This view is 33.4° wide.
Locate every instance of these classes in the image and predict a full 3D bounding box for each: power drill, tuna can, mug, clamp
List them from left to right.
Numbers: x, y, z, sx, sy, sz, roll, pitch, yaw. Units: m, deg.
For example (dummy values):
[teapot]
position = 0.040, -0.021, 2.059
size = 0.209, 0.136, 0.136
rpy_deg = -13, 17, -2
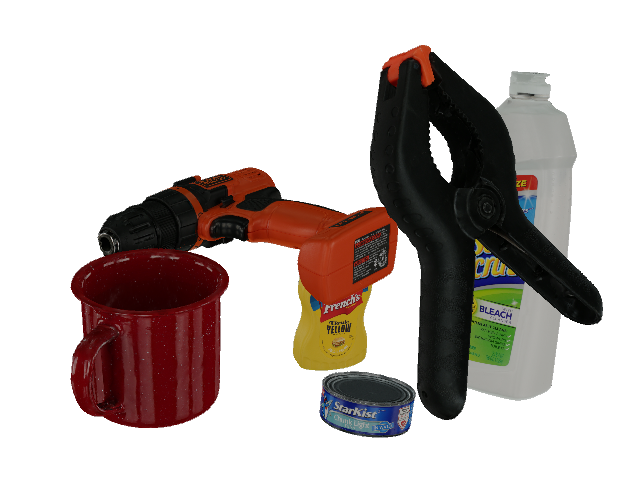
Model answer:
[mug]
position = -0.107, 0.064, 0.638
size = 0.093, 0.081, 0.117
rpy_deg = 12, 25, 22
[power drill]
position = -0.050, -0.006, 0.818
size = 0.188, 0.057, 0.184
rpy_deg = 17, 27, 33
[tuna can]
position = 0.042, 0.149, 0.973
size = 0.086, 0.034, 0.086
rpy_deg = 7, 11, -1
[clamp]
position = 0.064, -0.004, 0.509
size = 0.120, 0.171, 0.039
rpy_deg = -37, 11, -36

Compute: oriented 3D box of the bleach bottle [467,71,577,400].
[bleach bottle]
position = 0.146, -0.007, 0.845
size = 0.103, 0.251, 0.067
rpy_deg = 14, 15, 40

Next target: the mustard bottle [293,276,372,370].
[mustard bottle]
position = 0.018, 0.072, 1.373
size = 0.096, 0.192, 0.058
rpy_deg = -4, 25, -19
